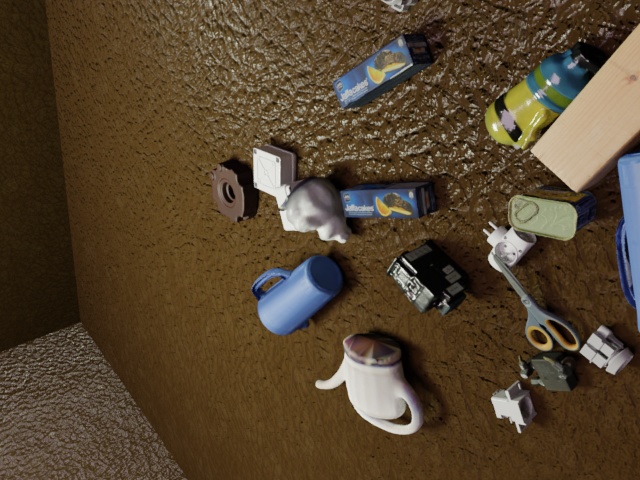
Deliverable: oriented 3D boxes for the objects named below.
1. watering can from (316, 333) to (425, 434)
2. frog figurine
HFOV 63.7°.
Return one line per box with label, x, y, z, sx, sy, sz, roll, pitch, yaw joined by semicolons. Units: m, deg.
watering can;0.096;0.322;1.211;0.105;0.222;0.349;-19;20;-40
frog figurine;0.003;-0.057;1.141;0.139;0.161;0.120;-33;-17;-37
